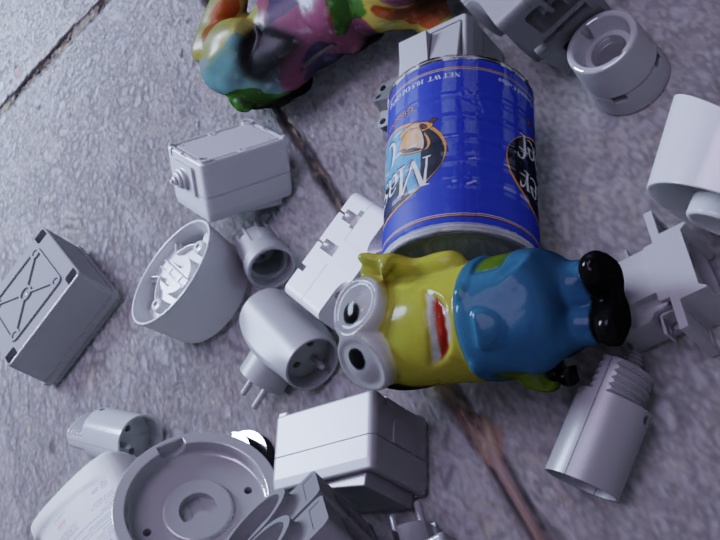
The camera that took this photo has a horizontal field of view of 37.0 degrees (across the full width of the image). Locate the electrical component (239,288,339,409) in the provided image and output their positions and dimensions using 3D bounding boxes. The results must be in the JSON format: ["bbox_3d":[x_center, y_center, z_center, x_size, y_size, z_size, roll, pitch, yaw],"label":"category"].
[{"bbox_3d":[-0.062,0.065,0.789,0.079,0.043,0.077,-58,42,8],"label":"electrical component"}]

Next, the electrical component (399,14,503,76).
[{"bbox_3d":[0.066,-0.143,0.798,0.062,0.061,0.096,-19,53,32],"label":"electrical component"}]

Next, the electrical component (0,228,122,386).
[{"bbox_3d":[-0.290,0.033,1.001,0.108,0.056,0.109,-53,42,1],"label":"electrical component"}]

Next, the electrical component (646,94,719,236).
[{"bbox_3d":[0.208,-0.052,0.588,0.099,0.099,0.064,19,84,46],"label":"electrical component"}]

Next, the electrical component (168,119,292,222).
[{"bbox_3d":[-0.112,-0.078,0.887,0.096,0.061,0.062,-22,33,-29],"label":"electrical component"}]

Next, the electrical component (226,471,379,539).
[{"bbox_3d":[-0.073,0.204,0.597,0.186,0.060,0.105,-45,7,-2],"label":"electrical component"}]

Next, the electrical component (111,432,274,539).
[{"bbox_3d":[-0.105,0.169,0.710,0.108,0.060,0.108,0,46,0],"label":"electrical component"}]

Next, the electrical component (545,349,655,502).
[{"bbox_3d":[0.139,0.083,0.599,0.043,0.043,0.081,13,73,45],"label":"electrical component"}]

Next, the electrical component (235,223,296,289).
[{"bbox_3d":[-0.077,-0.012,0.856,0.040,0.040,0.046,-47,38,8],"label":"electrical component"}]

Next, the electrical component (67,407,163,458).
[{"bbox_3d":[-0.201,0.133,0.867,0.081,0.043,0.043,3,66,42],"label":"electrical component"}]

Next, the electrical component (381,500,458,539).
[{"bbox_3d":[0.034,0.173,0.630,0.066,0.047,0.076,-33,46,21],"label":"electrical component"}]

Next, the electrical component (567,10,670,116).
[{"bbox_3d":[0.170,-0.138,0.713,0.055,0.047,0.055,-22,51,30],"label":"electrical component"}]

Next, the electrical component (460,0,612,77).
[{"bbox_3d":[0.095,-0.229,0.761,0.060,0.105,0.186,-42,59,23],"label":"electrical component"}]

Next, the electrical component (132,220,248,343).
[{"bbox_3d":[-0.142,0.009,0.879,0.099,0.064,0.099,-22,51,30],"label":"electrical component"}]

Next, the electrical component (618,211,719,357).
[{"bbox_3d":[0.173,0.013,0.617,0.064,0.042,0.081,-30,46,28],"label":"electrical component"}]

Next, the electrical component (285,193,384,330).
[{"bbox_3d":[0.000,0.000,0.771,0.089,0.050,0.056,-54,42,-1],"label":"electrical component"}]

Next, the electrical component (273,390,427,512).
[{"bbox_3d":[-0.011,0.124,0.691,0.096,0.062,0.061,-20,52,31],"label":"electrical component"}]
